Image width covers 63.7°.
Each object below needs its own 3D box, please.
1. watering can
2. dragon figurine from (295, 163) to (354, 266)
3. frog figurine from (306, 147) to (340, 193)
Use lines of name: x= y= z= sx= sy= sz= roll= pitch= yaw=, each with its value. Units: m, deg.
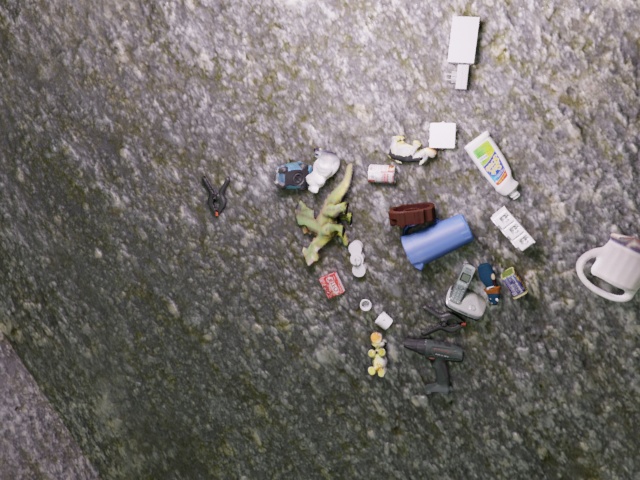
watering can: x=1.050 y=0.115 z=1.727 sx=0.349 sy=0.105 sz=0.222 roll=26 pitch=105 yaw=10
dragon figurine: x=0.006 y=-0.100 z=1.995 sx=0.243 sy=0.122 sz=0.410 roll=7 pitch=92 yaw=23
frog figurine: x=0.012 y=-0.254 z=1.937 sx=0.122 sy=0.137 sz=0.160 roll=8 pitch=83 yaw=-14
